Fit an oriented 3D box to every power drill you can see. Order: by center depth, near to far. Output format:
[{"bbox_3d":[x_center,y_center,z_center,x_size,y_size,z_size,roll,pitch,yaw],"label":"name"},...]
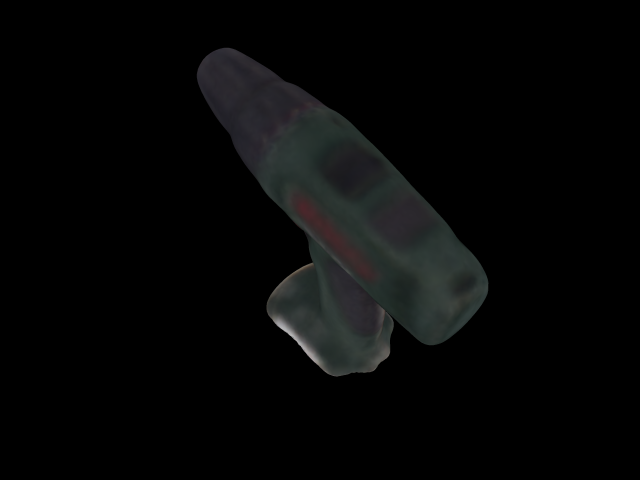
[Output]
[{"bbox_3d":[0.004,0.001,0.400,0.076,0.208,0.229,-39,62,-24],"label":"power drill"}]
